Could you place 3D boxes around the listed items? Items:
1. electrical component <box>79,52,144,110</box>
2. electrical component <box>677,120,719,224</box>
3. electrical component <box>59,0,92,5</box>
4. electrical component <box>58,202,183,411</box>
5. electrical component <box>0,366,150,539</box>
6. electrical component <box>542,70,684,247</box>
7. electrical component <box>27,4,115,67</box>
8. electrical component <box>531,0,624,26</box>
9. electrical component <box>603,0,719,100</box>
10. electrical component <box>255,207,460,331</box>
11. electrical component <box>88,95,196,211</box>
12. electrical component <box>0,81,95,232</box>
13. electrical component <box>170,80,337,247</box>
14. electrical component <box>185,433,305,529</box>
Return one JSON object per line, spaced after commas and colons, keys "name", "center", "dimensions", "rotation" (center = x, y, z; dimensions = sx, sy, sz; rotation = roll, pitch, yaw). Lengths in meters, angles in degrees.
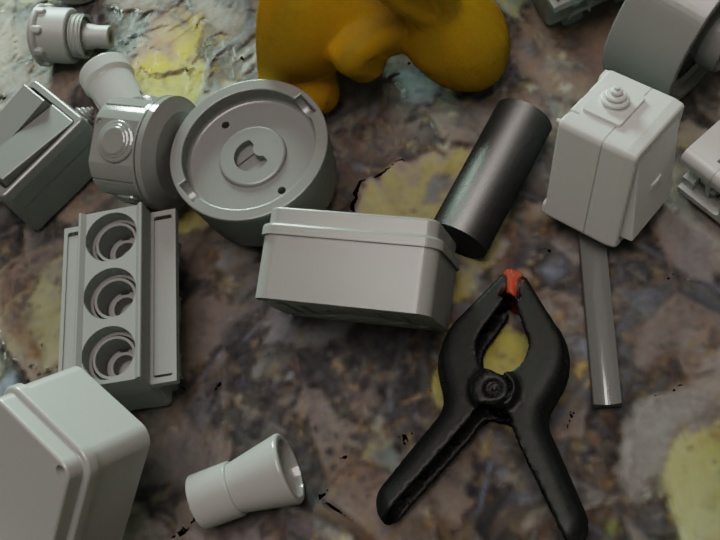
{"name": "electrical component", "center": [-0.182, -0.132, 0.801], "dimensions": [0.040, 0.040, 0.046], "rotation": [-32, 67, -3]}
{"name": "electrical component", "center": [0.250, -0.070, 0.663], "dimensions": [0.089, 0.050, 0.055], "rotation": [-41, 63, -8]}
{"name": "electrical component", "center": [-0.231, -0.248, 0.864], "dimensions": [0.045, 0.045, 0.055], "rotation": [-19, 63, 4]}
{"name": "electrical component", "center": [-0.152, 0.027, 0.703], "dimensions": [0.079, 0.063, 0.121], "rotation": [-10, 63, 9]}
{"name": "electrical component", "center": [-0.179, 0.124, 0.632], "dimensions": [0.078, 0.113, 0.057], "rotation": [36, 32, 25]}
{"name": "electrical component", "center": [0.157, -0.070, 0.652], "dimensions": [0.061, 0.096, 0.062], "rotation": [30, 56, 24]}
{"name": "electrical component", "center": [-0.222, -0.181, 0.831], "dimensions": [0.062, 0.048, 0.048], "rotation": [3, 66, 7]}
{"name": "electrical component", "center": [0.175, -0.224, 0.747], "dimensions": [0.121, 0.063, 0.078], "rotation": [-24, 62, 1]}
{"name": "electrical component", "center": [0.212, -0.158, 0.685], "dimensions": [0.060, 0.108, 0.108], "rotation": [37, 78, 20]}
{"name": "electrical component", "center": [0.000, 0.000, 0.667], "dimensions": [0.113, 0.078, 0.057], "rotation": [5, 80, 16]}
{"name": "electrical component", "center": [-0.145, -0.082, 0.746], "dimensions": [0.051, 0.080, 0.080], "rotation": [9, 67, 23]}
{"name": "electrical component", "center": [-0.231, -0.089, 0.779], "dimensions": [0.062, 0.061, 0.096], "rotation": [37, 78, 26]}
{"name": "electrical component", "center": [-0.067, -0.067, 0.730], "dimensions": [0.108, 0.060, 0.108], "rotation": [-5, 64, 11]}
{"name": "electrical component", "center": [-0.072, 0.130, 0.648], "dimensions": [0.065, 0.044, 0.044], "rotation": [-22, 62, 8]}
